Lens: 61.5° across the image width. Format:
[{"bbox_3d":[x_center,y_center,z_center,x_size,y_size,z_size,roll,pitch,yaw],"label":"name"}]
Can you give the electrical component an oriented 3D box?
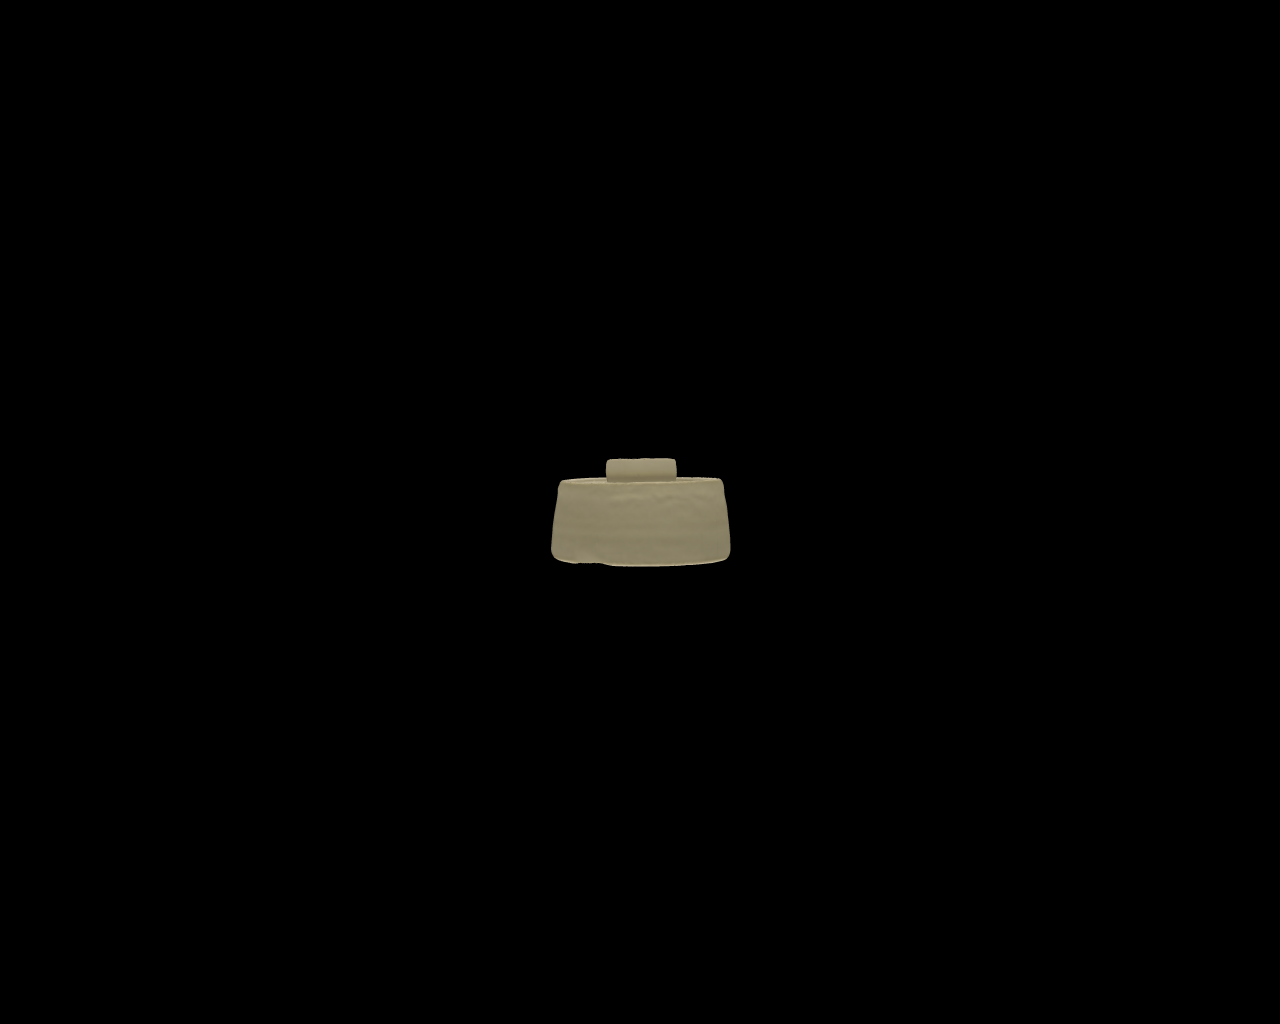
[{"bbox_3d":[0.001,-0.003,0.650,0.108,0.060,0.108,0,3,0],"label":"electrical component"}]
